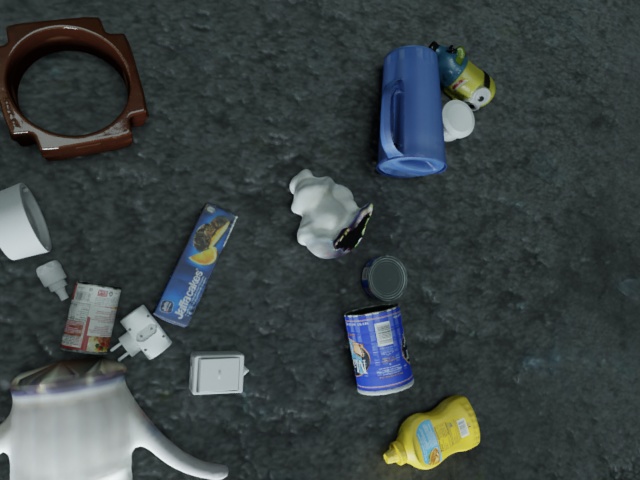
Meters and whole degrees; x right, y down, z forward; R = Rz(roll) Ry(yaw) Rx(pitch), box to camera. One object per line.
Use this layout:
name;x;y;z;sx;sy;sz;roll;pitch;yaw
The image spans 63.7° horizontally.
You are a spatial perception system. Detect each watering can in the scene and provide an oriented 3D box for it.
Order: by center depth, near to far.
watering can;-0.314;0.284;0.753;0.348;0.103;0.225;-3;84;-20

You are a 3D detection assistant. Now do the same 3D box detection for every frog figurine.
frog figurine;0.003;-0.047;0.941;0.161;0.120;0.138;33;79;24
